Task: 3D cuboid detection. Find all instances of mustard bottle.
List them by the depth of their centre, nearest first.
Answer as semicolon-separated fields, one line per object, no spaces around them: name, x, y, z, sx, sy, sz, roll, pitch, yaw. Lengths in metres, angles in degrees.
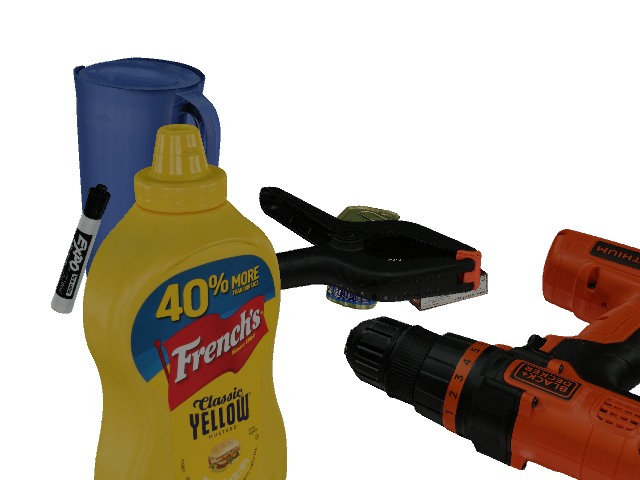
mustard bottle;-0.061;0.042;0.492;0.096;0.192;0.058;-15;23;-37

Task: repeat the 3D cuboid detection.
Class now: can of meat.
can of meat;0.042;0.017;1.103;0.057;0.084;0.102;11;16;11

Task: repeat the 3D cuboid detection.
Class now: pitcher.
pitcher;-0.184;-0.062;1.121;0.145;0.243;0.149;1;23;-10

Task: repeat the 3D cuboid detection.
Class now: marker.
marker;-0.203;0.007;0.907;0.020;0.121;0.020;20;20;-8

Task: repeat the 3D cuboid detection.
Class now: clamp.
clamp;0.019;0.005;0.826;0.210;0.036;0.164;4;30;10

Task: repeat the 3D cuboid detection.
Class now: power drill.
power drill;0.131;0.059;0.626;0.185;0.057;0.187;22;37;28

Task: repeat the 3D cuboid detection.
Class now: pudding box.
pudding box;0.171;0.058;1.536;0.113;0.039;0.090;-15;23;-18
